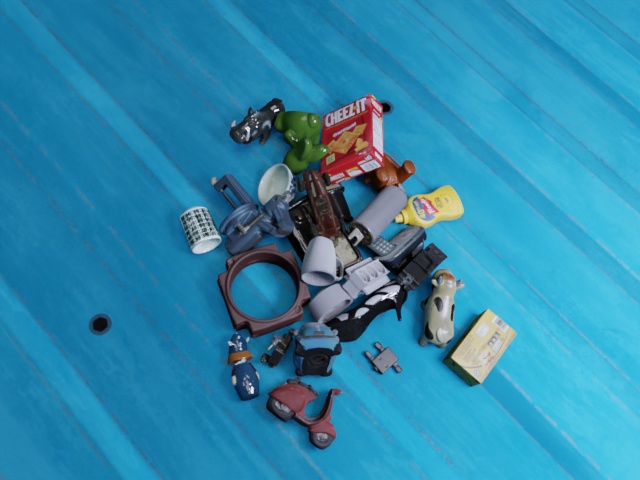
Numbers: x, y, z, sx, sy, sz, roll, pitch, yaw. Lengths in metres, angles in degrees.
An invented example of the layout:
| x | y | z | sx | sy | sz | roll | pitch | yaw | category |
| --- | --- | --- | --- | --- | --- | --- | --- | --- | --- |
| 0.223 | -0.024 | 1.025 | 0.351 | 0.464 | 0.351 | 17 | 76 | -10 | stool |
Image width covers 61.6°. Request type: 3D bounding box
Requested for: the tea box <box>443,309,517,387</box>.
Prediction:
| x | y | z | sx | sy | sz | roll | pitch | yaw | category |
| --- | --- | --- | --- | --- | --- | --- | --- | --- | --- |
| 0.399 | 0.268 | 1.341 | 0.098 | 0.068 | 0.169 | 42 | 70 | 11 | tea box |

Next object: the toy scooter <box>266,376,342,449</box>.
| x | y | z | sx | sy | sz | roll | pitch | yaw | category |
| --- | --- | --- | --- | --- | --- | --- | --- | --- | --- |
| -0.024 | 0.377 | 1.239 | 0.184 | 0.075 | 0.135 | 35 | 68 | 4 | toy scooter |

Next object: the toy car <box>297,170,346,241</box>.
| x | y | z | sx | sy | sz | roll | pitch | yaw | category |
| --- | --- | --- | --- | --- | --- | --- | --- | --- | --- |
| 0.002 | -0.092 | 1.366 | 0.089 | 0.053 | 0.202 | -13 | 72 | -9 | toy car |

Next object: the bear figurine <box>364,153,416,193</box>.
| x | y | z | sx | sy | sz | roll | pitch | yaw | category |
| --- | --- | --- | --- | --- | --- | --- | --- | --- | --- |
| 0.165 | -0.235 | 1.488 | 0.120 | 0.132 | 0.196 | -15 | 77 | -17 | bear figurine |

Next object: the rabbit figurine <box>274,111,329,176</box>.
| x | y | z | sx | sy | sz | roll | pitch | yaw | category |
| --- | --- | --- | --- | --- | --- | --- | --- | --- | --- |
| -0.045 | -0.256 | 1.464 | 0.121 | 0.159 | 0.170 | 8 | 95 | -39 | rabbit figurine |

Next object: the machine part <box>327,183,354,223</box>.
| x | y | z | sx | sy | sz | roll | pitch | yaw | category |
| --- | --- | --- | --- | --- | --- | --- | --- | --- | --- |
| 0.046 | -0.106 | 1.467 | 0.084 | 0.039 | 0.139 | -19 | 70 | -23 | machine part |

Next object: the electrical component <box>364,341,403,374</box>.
| x | y | z | sx | sy | sz | roll | pitch | yaw | category |
| --- | --- | --- | --- | --- | --- | --- | --- | --- | --- |
| 0.157 | 0.298 | 1.322 | 0.063 | 0.021 | 0.094 | -39 | 78 | -19 | electrical component |

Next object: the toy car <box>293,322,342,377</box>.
| x | y | z | sx | sy | sz | roll | pitch | yaw | category |
| --- | --- | --- | --- | --- | --- | --- | --- | --- | --- |
| -0.011 | 0.248 | 1.263 | 0.109 | 0.161 | 0.103 | 1 | 44 | -7 | toy car |

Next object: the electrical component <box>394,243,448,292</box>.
| x | y | z | sx | sy | sz | roll | pitch | yaw | category |
| --- | --- | --- | --- | --- | --- | --- | --- | --- | --- |
| 0.262 | 0.068 | 1.370 | 0.058 | 0.115 | 0.134 | 47 | 26 | 11 | electrical component |

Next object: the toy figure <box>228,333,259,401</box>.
| x | y | z | sx | sy | sz | roll | pitch | yaw | category |
| --- | --- | --- | --- | --- | --- | --- | --- | --- | --- |
| -0.184 | 0.295 | 1.259 | 0.058 | 0.064 | 0.154 | -29 | 64 | 21 | toy figure |

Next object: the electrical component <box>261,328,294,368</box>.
| x | y | z | sx | sy | sz | roll | pitch | yaw | category |
| --- | --- | --- | --- | --- | --- | --- | --- | --- | --- |
| -0.102 | 0.256 | 1.270 | 0.045 | 0.102 | 0.078 | 30 | 43 | 1 | electrical component |

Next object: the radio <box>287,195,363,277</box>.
| x | y | z | sx | sy | sz | roll | pitch | yaw | category |
| --- | --- | --- | --- | --- | --- | --- | --- | --- | --- |
| -0.003 | -0.004 | 1.397 | 0.131 | 0.073 | 0.229 | -27 | 74 | -17 | radio |

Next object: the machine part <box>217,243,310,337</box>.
| x | y | z | sx | sy | sz | roll | pitch | yaw | category |
| --- | --- | --- | --- | --- | --- | --- | --- | --- | --- |
| -0.138 | 0.122 | 1.322 | 0.201 | 0.087 | 0.201 | -19 | 72 | -13 | machine part |

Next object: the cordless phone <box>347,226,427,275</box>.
| x | y | z | sx | sy | sz | roll | pitch | yaw | category |
| --- | --- | --- | --- | --- | --- | --- | --- | --- | --- |
| 0.175 | -0.009 | 1.428 | 0.146 | 0.088 | 0.184 | -41 | 60 | -20 | cordless phone |

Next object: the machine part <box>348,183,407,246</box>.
| x | y | z | sx | sy | sz | roll | pitch | yaw | category |
| --- | --- | --- | --- | --- | --- | --- | --- | --- | --- |
| 0.153 | -0.066 | 1.396 | 0.079 | 0.079 | 0.243 | 40 | 58 | 9 | machine part |

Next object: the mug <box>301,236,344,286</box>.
| x | y | z | sx | sy | sz | roll | pitch | yaw | category |
| --- | --- | --- | --- | --- | --- | --- | --- | --- | --- |
| 0.010 | 0.049 | 1.301 | 0.109 | 0.081 | 0.107 | 15 | 59 | -21 | mug |

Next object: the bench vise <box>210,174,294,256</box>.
| x | y | z | sx | sy | sz | roll | pitch | yaw | category |
| --- | --- | --- | --- | --- | --- | --- | --- | --- | --- |
| -0.185 | -0.084 | 1.356 | 0.223 | 0.129 | 0.241 | -46 | 76 | 22 | bench vise |

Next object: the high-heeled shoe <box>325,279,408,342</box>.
| x | y | z | sx | sy | sz | roll | pitch | yaw | category |
| --- | --- | --- | --- | --- | --- | --- | --- | --- | --- |
| 0.101 | 0.169 | 1.353 | 0.249 | 0.086 | 0.145 | -11 | 38 | 4 | high-heeled shoe |

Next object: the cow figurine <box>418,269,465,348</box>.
| x | y | z | sx | sy | sz | roll | pitch | yaw | category |
| --- | --- | --- | --- | --- | --- | --- | --- | --- | --- |
| 0.301 | 0.164 | 1.340 | 0.085 | 0.127 | 0.195 | 12 | 69 | -6 | cow figurine |

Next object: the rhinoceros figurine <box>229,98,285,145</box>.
| x | y | z | sx | sy | sz | roll | pitch | yaw | category |
| --- | --- | --- | --- | --- | --- | --- | --- | --- | --- |
| -0.168 | -0.322 | 1.487 | 0.073 | 0.112 | 0.190 | 45 | 61 | 9 | rhinoceros figurine |
